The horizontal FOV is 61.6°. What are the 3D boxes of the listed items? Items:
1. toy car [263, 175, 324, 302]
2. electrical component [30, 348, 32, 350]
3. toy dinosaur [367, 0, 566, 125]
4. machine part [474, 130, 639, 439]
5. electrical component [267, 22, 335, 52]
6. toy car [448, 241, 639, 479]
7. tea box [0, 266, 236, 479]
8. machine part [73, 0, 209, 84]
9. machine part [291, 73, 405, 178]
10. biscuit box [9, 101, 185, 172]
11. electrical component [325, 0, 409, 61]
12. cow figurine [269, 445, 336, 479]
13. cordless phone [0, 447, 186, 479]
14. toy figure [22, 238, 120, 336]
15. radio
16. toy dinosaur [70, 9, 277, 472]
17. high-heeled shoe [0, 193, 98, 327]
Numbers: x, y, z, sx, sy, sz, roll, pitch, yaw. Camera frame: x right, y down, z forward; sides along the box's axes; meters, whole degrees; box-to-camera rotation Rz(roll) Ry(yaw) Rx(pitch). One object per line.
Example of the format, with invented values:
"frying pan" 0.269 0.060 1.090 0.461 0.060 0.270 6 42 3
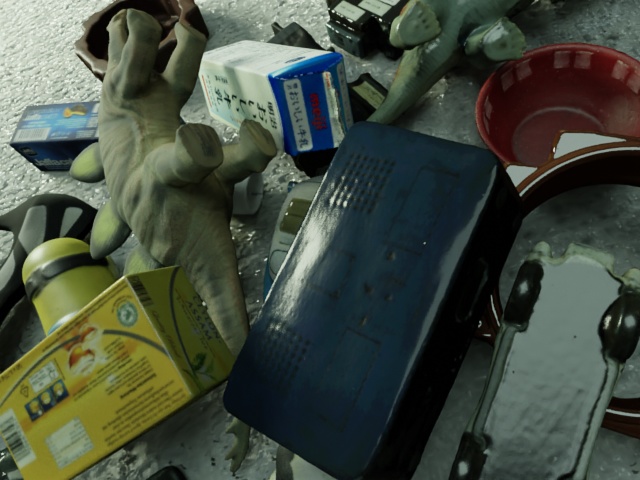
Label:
"toy car" -0.001 -0.001 0.486 0.109 0.102 0.161 17 66 23
"electrical component" -0.266 0.148 0.522 0.063 0.021 0.094 -12 61 9
"toy dinosaur" 0.173 -0.249 0.560 0.405 0.192 0.131 -36 96 10
"machine part" 0.214 0.031 0.386 0.201 0.087 0.201 15 87 22
"electrical component" -0.028 -0.208 0.621 0.048 0.074 0.119 -42 63 -10
"toy car" 0.134 0.097 0.326 0.074 0.056 0.201 18 83 23
"tea box" -0.157 0.104 0.401 0.170 0.068 0.098 -33 82 17
"machine part" -0.238 -0.268 0.722 0.179 0.056 0.179 -7 59 12
"machine part" 0.024 -0.125 0.584 0.139 0.039 0.084 -41 68 -11
"biscuit box" -0.266 -0.125 0.648 0.203 0.062 0.059 0 63 16
"electrical component" 0.072 -0.279 0.642 0.134 0.058 0.115 -43 58 -9
"cow figurine" 0.004 0.217 0.384 0.098 0.068 0.167 -9 57 17
"cordless phone" -0.210 0.222 0.446 0.184 0.088 0.147 -30 57 -15
"toy figure" -0.222 0.076 0.509 0.082 0.089 0.180 -29 60 1
"radio" 0.039 0.039 0.371 0.131 0.073 0.229 19 82 39
"toy dinosaur" -0.133 -0.040 0.493 0.198 0.105 0.471 -44 60 34
"high-heeled shoe" -0.307 0.070 0.567 0.145 0.086 0.248 -3 76 -21
